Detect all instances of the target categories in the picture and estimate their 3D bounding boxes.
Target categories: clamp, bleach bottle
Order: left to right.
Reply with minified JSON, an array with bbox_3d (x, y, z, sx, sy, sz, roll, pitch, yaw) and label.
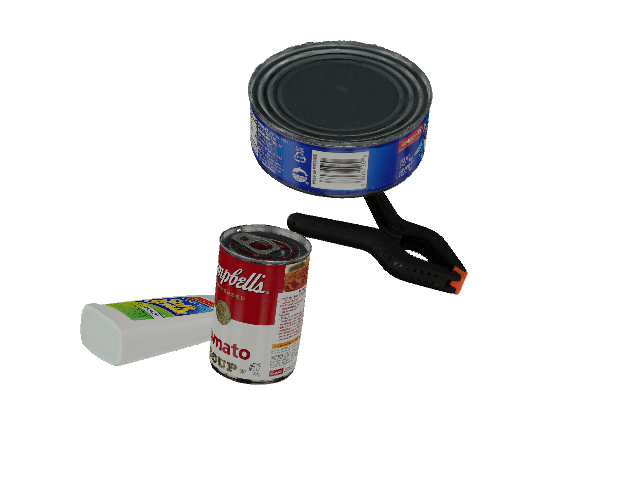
[{"bbox_3d":[-0.198,0.110,1.477,0.250,0.068,0.103,-9,24,-43],"label":"bleach bottle"},{"bbox_3d":[0.074,0.000,1.252,0.210,0.036,0.164,38,42,26],"label":"clamp"}]

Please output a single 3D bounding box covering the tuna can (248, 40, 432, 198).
[{"bbox_3d":[0.009,-0.058,0.505,0.086,0.034,0.086,1,42,-1],"label":"tuna can"}]

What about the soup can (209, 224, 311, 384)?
[{"bbox_3d":[-0.046,0.047,0.796,0.068,0.102,0.068,6,22,-3],"label":"soup can"}]
